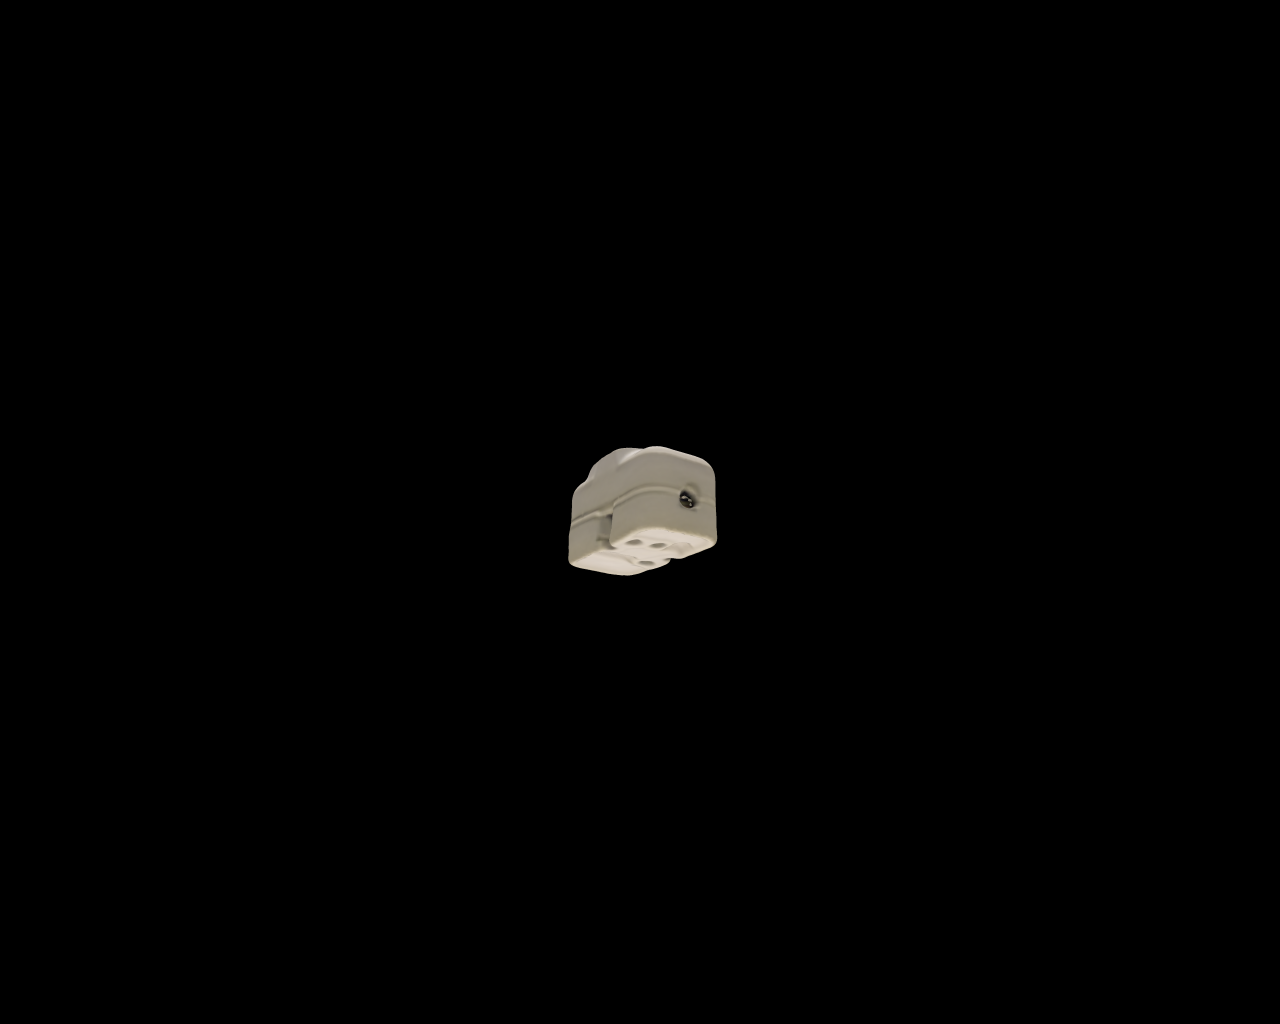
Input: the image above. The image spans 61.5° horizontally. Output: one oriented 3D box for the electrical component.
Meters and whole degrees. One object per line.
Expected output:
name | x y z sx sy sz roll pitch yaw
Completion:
electrical component | 0.001 -0.003 0.650 0.054 0.059 0.095 14 -24 -33
